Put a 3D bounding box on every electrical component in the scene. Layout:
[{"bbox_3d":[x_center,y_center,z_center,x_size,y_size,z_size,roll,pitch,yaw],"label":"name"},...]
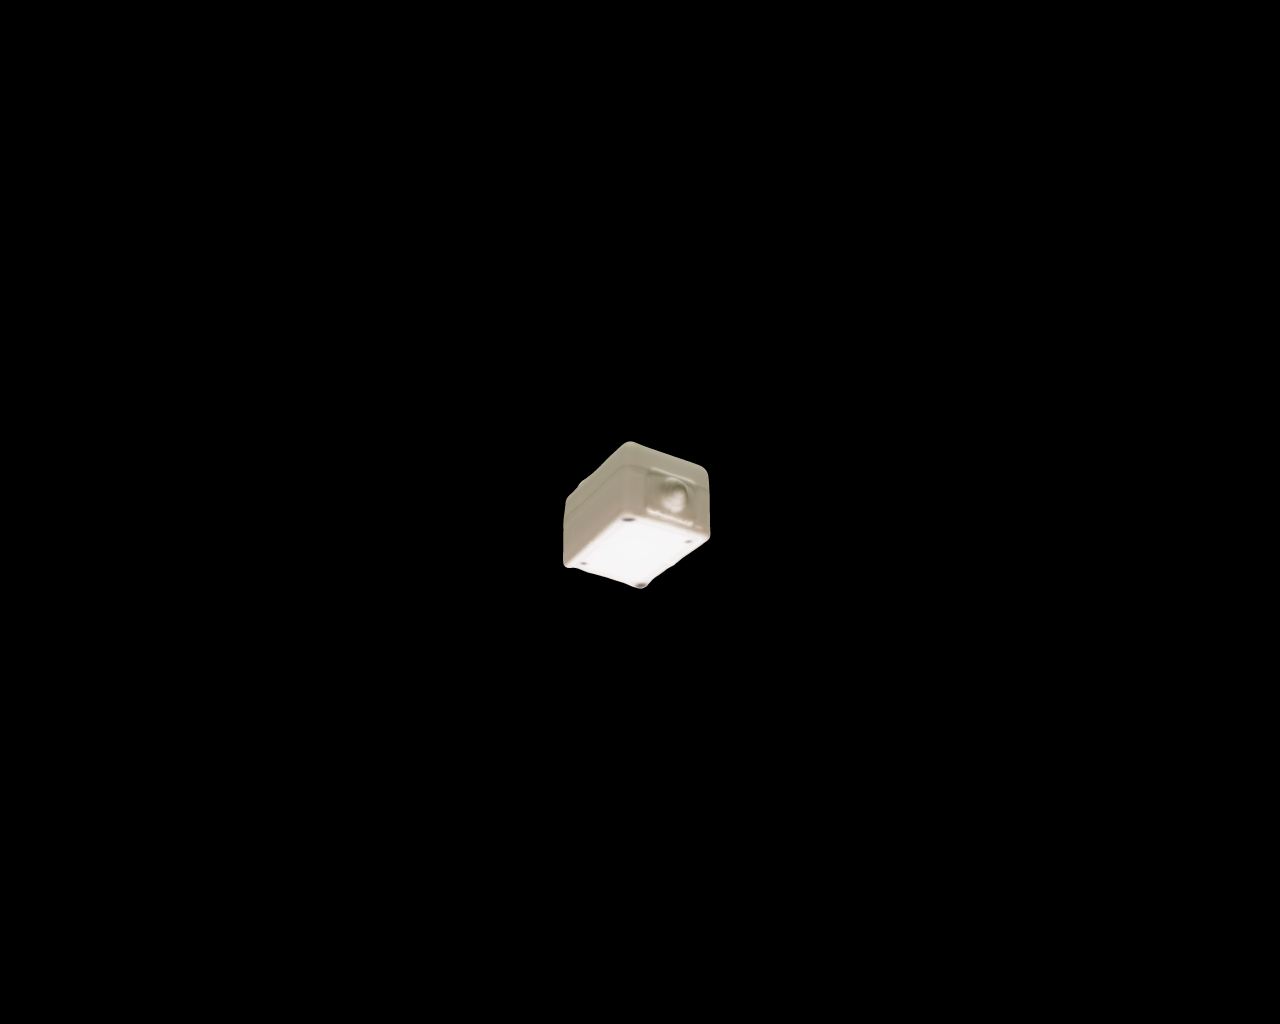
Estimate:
[{"bbox_3d":[0.001,-0.003,0.650,0.062,0.061,0.096,18,-35,-27],"label":"electrical component"}]
